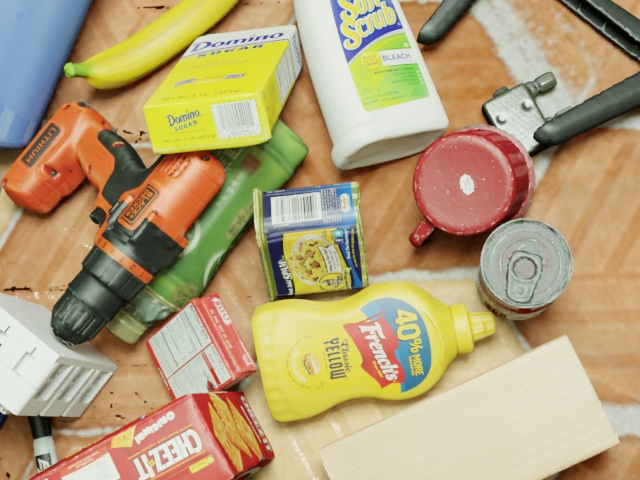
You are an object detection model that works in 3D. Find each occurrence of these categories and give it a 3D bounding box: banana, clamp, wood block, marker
[{"bbox_3d":[-0.130,-0.183,0.929,0.197,0.070,0.037,-36,92,-9],"label":"banana"},{"bbox_3d":[0.275,-0.136,0.883,0.210,0.036,0.164,13,71,5],"label":"clamp"},{"bbox_3d":[0.113,0.160,0.828,0.206,0.090,0.091,-25,78,2],"label":"wood block"},{"bbox_3d":[-0.227,0.198,0.896,0.020,0.020,0.121,-14,79,4],"label":"marker"},{"bbox_3d":[0.132,-0.255,0.926,0.171,0.039,0.120,-29,82,-6],"label":"clamp"}]

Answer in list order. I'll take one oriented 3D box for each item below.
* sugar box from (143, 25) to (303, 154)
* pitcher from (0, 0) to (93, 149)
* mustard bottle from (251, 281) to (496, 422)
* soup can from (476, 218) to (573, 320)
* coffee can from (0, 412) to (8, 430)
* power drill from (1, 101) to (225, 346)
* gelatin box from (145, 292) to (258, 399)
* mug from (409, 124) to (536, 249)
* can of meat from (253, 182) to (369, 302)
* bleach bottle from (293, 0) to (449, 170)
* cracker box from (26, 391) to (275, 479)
[{"bbox_3d":[-0.073,-0.126,0.859,0.093,0.176,0.048,-5,119,10],"label":"sugar box"},{"bbox_3d":[-0.265,-0.209,0.892,0.149,0.144,0.243,28,101,24],"label":"pitcher"},{"bbox_3d":[0.046,0.084,0.863,0.191,0.058,0.096,-11,97,3],"label":"mustard bottle"},{"bbox_3d":[0.158,0.026,0.840,0.068,0.102,0.068,-1,80,6],"label":"soup can"},{"bbox_3d":[-0.323,0.122,0.858,0.103,0.140,0.103,-1,80,6],"label":"coffee can"},{"bbox_3d":[-0.184,-0.023,0.870,0.188,0.057,0.184,34,81,39],"label":"power drill"},{"bbox_3d":[-0.097,0.094,0.870,0.089,0.030,0.073,-40,74,42],"label":"gelatin box"},{"bbox_3d":[0.113,-0.038,0.859,0.093,0.081,0.117,47,107,8],"label":"mug"},{"bbox_3d":[-0.006,0.001,0.865,0.084,0.102,0.057,-6,50,2],"label":"can of meat"},{"bbox_3d":[0.019,-0.189,0.906,0.102,0.068,0.251,-14,75,-25],"label":"bleach bottle"},{"bbox_3d":[-0.129,0.179,0.789,0.164,0.213,0.072,-29,80,1],"label":"cracker box"}]
